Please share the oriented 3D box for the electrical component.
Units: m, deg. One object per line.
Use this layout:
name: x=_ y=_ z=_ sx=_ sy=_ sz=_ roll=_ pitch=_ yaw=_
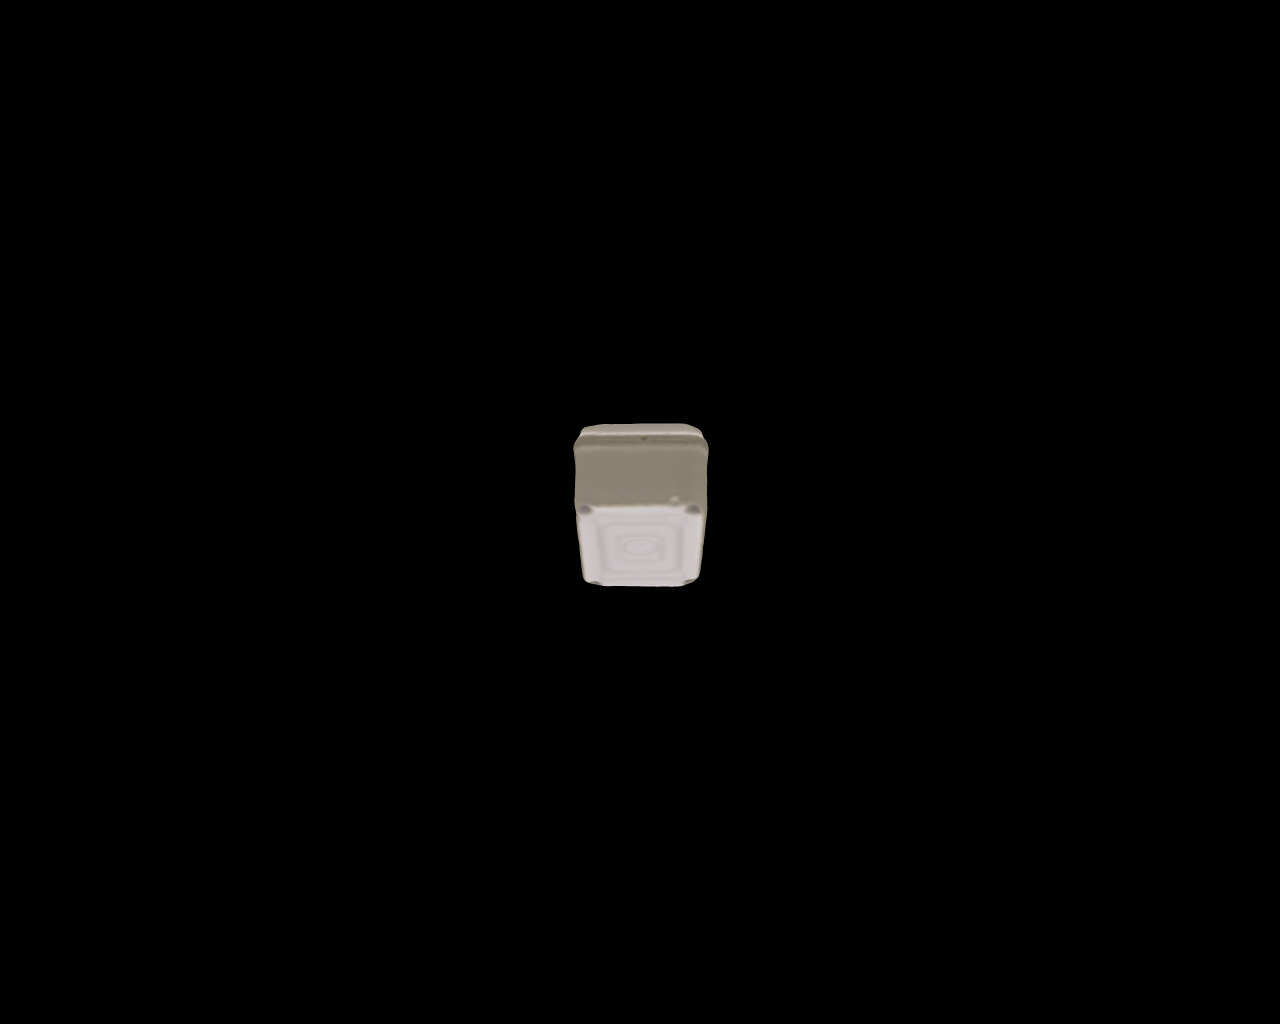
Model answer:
electrical component: x=0.001 y=-0.003 z=0.650 sx=0.078 sy=0.057 sz=0.113 roll=0 pitch=-28 yaw=0
